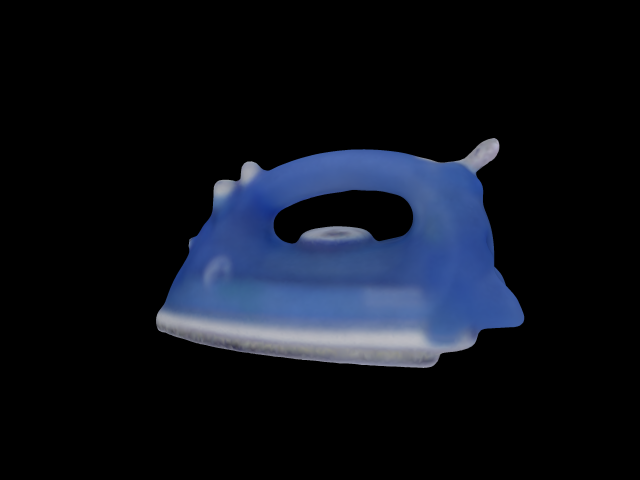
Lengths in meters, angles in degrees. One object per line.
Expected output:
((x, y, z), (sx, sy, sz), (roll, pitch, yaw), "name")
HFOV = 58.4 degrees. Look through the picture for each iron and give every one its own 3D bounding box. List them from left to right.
((0.004, 0.001, 0.400), (0.258, 0.141, 0.119), (1, 7, 9), "iron")
